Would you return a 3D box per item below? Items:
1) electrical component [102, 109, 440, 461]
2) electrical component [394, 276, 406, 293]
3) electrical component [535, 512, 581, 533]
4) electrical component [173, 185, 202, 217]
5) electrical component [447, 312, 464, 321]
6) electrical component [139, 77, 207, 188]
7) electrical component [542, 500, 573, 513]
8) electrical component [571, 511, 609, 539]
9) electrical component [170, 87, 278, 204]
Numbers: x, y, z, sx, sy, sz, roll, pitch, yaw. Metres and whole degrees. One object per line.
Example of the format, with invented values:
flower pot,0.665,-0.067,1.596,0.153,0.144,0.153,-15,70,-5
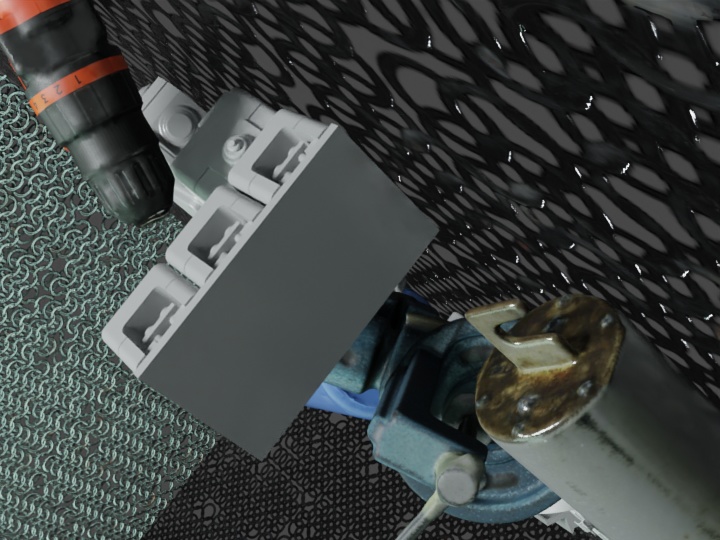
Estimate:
electrical component,-0.046,0.005,0.546,0.089,0.150,0.062,42,172,-37
electrical component,0.000,0.000,0.765,0.048,0.048,0.062,31,164,52
electrical component,0.189,0.192,0.957,0.042,0.081,0.063,-179,66,-79
electrical component,-0.109,-0.056,0.928,0.109,0.056,0.109,42,173,-30
electrical component,0.094,0.088,0.801,0.078,0.057,0.113,34,173,35
electrical component,-0.139,-0.100,0.793,0.080,0.051,0.080,38,174,4
electrical component,0.140,0.113,0.698,0.079,0.077,0.043,-15,176,36
electrical component,0.212,0.194,0.879,0.121,0.063,0.079,42,173,-35
electrical component,-0.062,-0.056,0.607,0.061,0.061,0.096,36,174,22
